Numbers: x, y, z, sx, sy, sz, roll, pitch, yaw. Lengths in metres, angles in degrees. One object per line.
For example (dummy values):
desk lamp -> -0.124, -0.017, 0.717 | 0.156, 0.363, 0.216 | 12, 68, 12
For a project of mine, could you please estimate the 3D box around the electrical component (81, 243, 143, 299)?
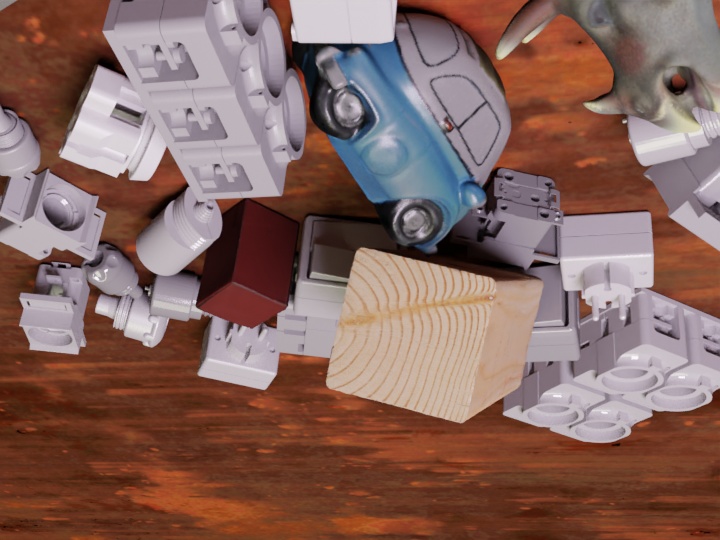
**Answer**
electrical component -> -0.201, 0.005, 0.888 | 0.035, 0.035, 0.061 | -8, 149, 22

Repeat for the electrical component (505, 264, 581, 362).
electrical component -> 0.126, 0.034, 0.859 | 0.096, 0.061, 0.061 | -3, 148, 14

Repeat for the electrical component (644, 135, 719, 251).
electrical component -> 0.254, -0.044, 0.702 | 0.121, 0.078, 0.063 | 27, 121, -32

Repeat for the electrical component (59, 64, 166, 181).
electrical component -> -0.155, -0.092, 0.695 | 0.057, 0.058, 0.078 | 21, 146, -20

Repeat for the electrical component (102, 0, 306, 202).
electrical component -> -0.079, -0.117, 0.606 | 0.062, 0.089, 0.150 | -2, 149, 12

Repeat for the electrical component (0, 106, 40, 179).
electrical component -> -0.241, -0.091, 0.731 | 0.035, 0.035, 0.061 | 2, 147, 5

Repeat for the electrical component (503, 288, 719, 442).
electrical component -> 0.222, 0.093, 0.946 | 0.105, 0.060, 0.186 | 20, 146, -24

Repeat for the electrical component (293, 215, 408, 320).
electrical component -> 0.000, 0.000, 0.821 | 0.096, 0.061, 0.061 | 7, 150, -3

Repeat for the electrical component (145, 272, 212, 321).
electrical component -> -0.142, 0.023, 0.904 | 0.078, 0.040, 0.040 | 11, 149, -10

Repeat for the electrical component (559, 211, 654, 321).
electrical component -> 0.180, 0.003, 0.782 | 0.066, 0.076, 0.047 | -3, 149, 13

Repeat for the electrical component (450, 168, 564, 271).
electrical component -> 0.108, -0.037, 0.762 | 0.081, 0.042, 0.063 | 10, 146, -9

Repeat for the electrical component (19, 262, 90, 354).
electrical component -> -0.257, 0.032, 0.913 | 0.042, 0.063, 0.081 | 7, 149, -1

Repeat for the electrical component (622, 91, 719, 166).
electrical component -> 0.200, -0.090, 0.658 | 0.078, 0.040, 0.040 | -12, 145, 28

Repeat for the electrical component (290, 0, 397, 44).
electrical component -> -0.006, -0.167, 0.538 | 0.061, 0.061, 0.096 | 2, 149, 6

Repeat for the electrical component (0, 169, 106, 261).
electrical component -> -0.238, -0.039, 0.812 | 0.064, 0.042, 0.081 | -19, 141, 41

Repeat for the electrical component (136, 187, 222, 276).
electrical component -> -0.131, -0.031, 0.807 | 0.043, 0.043, 0.081 | 23, 145, -27

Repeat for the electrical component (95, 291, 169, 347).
electrical component -> -0.197, 0.037, 0.934 | 0.062, 0.048, 0.048 | 17, 148, -7

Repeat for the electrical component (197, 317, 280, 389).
electrical component -> -0.103, 0.066, 0.964 | 0.066, 0.047, 0.076 | 14, 148, -15

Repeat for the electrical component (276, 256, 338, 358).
electrical component -> -0.038, 0.032, 0.892 | 0.056, 0.050, 0.089 | 7, 150, -2
